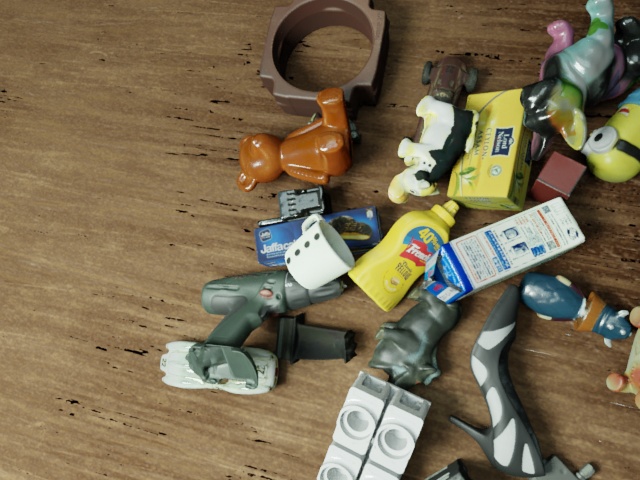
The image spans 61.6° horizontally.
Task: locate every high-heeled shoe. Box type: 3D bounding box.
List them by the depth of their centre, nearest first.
[{"bbox_3d":[0.278,0.197,0.746,0.145,0.086,0.248,22,94,23],"label":"high-heeled shoe"}]

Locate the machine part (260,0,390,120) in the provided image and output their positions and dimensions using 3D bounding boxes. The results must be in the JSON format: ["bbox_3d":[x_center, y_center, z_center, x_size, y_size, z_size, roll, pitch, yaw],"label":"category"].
[{"bbox_3d":[0.011,-0.312,0.913,0.201,0.087,0.201,8,79,14],"label":"machine part"}]

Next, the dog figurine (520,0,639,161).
[{"bbox_3d":[0.375,-0.210,0.767,0.191,0.108,0.219,22,79,-24],"label":"dog figurine"}]

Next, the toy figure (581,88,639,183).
[{"bbox_3d":[0.467,-0.164,0.783,0.180,0.082,0.089,-43,73,-1],"label":"toy figure"}]

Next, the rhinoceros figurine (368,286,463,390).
[{"bbox_3d":[0.137,0.158,0.800,0.112,0.073,0.190,34,86,6],"label":"rhinoceros figurine"}]

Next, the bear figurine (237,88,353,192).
[{"bbox_3d":[-0.049,-0.149,0.841,0.196,0.131,0.120,0,65,11],"label":"bear figurine"}]

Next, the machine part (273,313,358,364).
[{"bbox_3d":[-0.010,0.158,0.841,0.139,0.039,0.084,4,75,25],"label":"machine part"}]

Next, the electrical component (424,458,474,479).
[{"bbox_3d":[0.156,0.355,0.717,0.115,0.134,0.058,-36,72,6],"label":"electrical component"}]

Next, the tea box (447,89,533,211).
[{"bbox_3d":[0.264,-0.134,0.811,0.098,0.068,0.169,3,76,43],"label":"tea box"}]

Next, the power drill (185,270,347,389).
[{"bbox_3d":[-0.091,0.118,0.804,0.232,0.085,0.207,0,39,20],"label":"power drill"}]

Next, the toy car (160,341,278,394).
[{"bbox_3d":[-0.164,0.203,0.860,0.202,0.056,0.073,2,80,14],"label":"toy car"}]

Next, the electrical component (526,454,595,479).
[{"bbox_3d":[0.329,0.330,0.741,0.094,0.021,0.063,-42,73,2],"label":"electrical component"}]

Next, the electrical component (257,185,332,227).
[{"bbox_3d":[-0.043,-0.050,0.879,0.119,0.074,0.047,-9,78,13],"label":"electrical component"}]

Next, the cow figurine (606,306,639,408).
[{"bbox_3d":[0.474,0.129,0.710,0.127,0.086,0.194,14,95,-25],"label":"cow figurine"}]

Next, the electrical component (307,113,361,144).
[{"bbox_3d":[0.017,-0.167,0.902,0.102,0.045,0.078,10,80,15],"label":"electrical component"}]

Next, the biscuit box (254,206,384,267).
[{"bbox_3d":[-0.002,-0.003,0.865,0.203,0.059,0.063,-11,76,11],"label":"biscuit box"}]

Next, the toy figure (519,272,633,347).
[{"bbox_3d":[0.363,0.094,0.764,0.155,0.064,0.058,24,48,12],"label":"toy figure"}]

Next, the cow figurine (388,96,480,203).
[{"bbox_3d":[0.169,-0.123,0.801,0.098,0.068,0.167,25,99,24],"label":"cow figurine"}]

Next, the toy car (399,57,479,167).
[{"bbox_3d":[0.191,-0.203,0.869,0.089,0.053,0.202,17,82,13],"label":"toy car"}]
